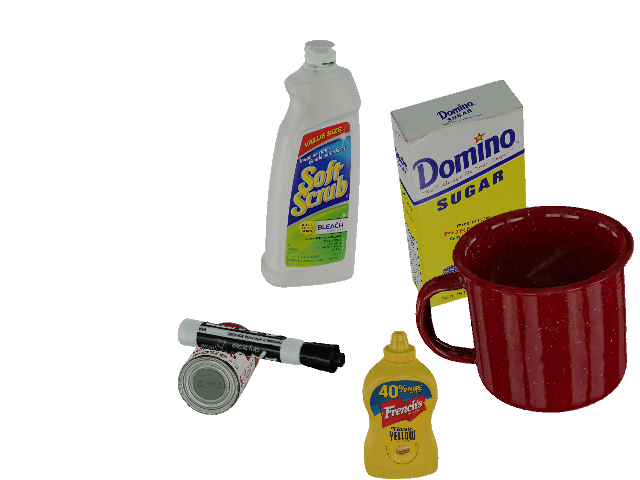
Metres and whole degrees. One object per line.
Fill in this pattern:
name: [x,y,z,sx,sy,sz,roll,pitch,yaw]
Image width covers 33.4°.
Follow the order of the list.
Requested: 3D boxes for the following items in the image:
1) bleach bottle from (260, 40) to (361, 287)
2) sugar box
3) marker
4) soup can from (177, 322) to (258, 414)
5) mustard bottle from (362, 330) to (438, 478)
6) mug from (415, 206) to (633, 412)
bleach bottle: [-0.011,-0.078,1.089,0.102,0.251,0.068,-5,27,-12]
sugar box: [0.112,-0.032,0.836,0.093,0.176,0.048,-17,44,-5]
marker: [-0.040,0.071,0.721,0.121,0.020,0.020,8,3,23]
soup can: [-0.108,0.137,1.146,0.068,0.068,0.102,0,15,9]
mustard bottle: [0.103,0.210,1.377,0.096,0.192,0.058,-2,14,-1]
mug: [0.110,0.040,0.577,0.117,0.081,0.093,-8,27,6]
